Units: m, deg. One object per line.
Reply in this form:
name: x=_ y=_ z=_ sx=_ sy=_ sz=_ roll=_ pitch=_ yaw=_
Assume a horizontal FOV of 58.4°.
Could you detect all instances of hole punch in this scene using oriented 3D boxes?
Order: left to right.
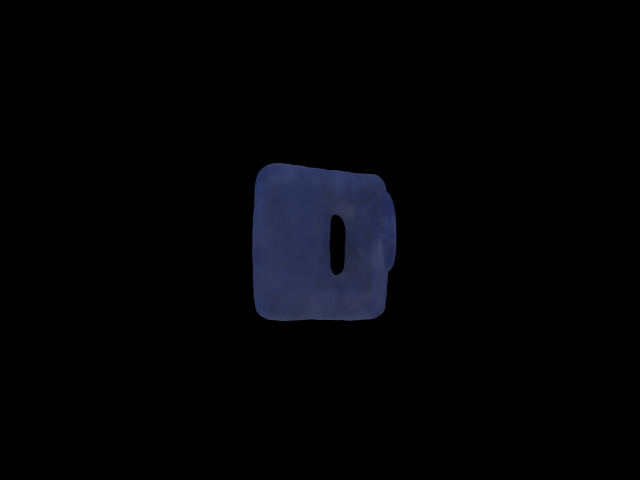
hole punch: x=0.004 y=0.001 z=0.400 sx=0.101 sy=0.091 sz=0.109 roll=0 pitch=85 yaw=0
